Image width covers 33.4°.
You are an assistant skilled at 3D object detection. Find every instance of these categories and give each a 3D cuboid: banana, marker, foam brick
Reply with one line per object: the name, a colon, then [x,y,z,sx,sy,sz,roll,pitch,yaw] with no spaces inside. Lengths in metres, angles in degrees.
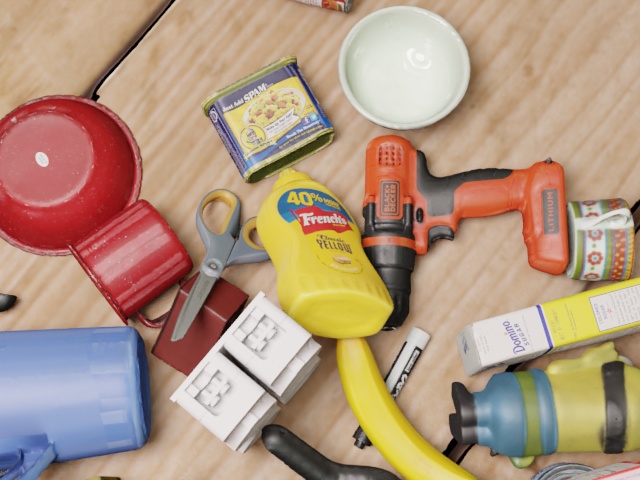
banana: [0.073,0.162,0.931,0.198,0.037,0.070,45,109,5]
marker: [0.064,0.136,0.971,0.020,0.020,0.121,29,80,6]
foam brick: [-0.106,0.075,0.950,0.051,0.053,0.078,31,120,7]

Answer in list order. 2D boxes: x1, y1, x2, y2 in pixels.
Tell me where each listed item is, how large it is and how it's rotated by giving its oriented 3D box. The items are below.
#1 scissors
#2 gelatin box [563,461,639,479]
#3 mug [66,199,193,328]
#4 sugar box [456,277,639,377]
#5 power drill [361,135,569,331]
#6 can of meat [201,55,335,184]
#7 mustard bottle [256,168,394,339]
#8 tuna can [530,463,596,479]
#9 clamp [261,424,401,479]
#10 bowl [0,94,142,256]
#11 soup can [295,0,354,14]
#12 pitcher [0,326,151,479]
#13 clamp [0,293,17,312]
scissors: [-0.076,0.027,0.942,0.096,0.016,0.201,15,40,-14]
gelatin box: [0.229,0.211,0.891,0.089,0.073,0.030,-16,79,-4]
mug: [-0.163,0.026,0.967,0.081,0.093,0.117,-37,111,-12]
sugar box: [0.214,0.076,0.946,0.176,0.093,0.048,-12,78,-3]
power drill: [0.130,-0.006,0.982,0.187,0.057,0.184,1,78,0]
can of meat: [-0.047,-0.112,1.006,0.102,0.057,0.084,-28,81,-6]
mustard bottle: [-0.006,0.001,0.949,0.096,0.058,0.192,9,37,-27]
tuna can: [0.222,0.240,0.941,0.086,0.034,0.086,0,78,0]
clamp: [0.011,0.209,0.914,0.171,0.120,0.039,10,50,-4]
bowl: [-0.251,-0.068,0.997,0.162,0.055,0.162,0,78,0]
soup can: [-0.013,-0.265,1.033,0.102,0.068,0.068,15,78,4]
pitcher: [-0.271,0.146,0.912,0.242,0.145,0.149,-5,87,-4]
clamp: [-0.394,0.042,0.982,0.210,0.036,0.164,-36,79,-5]
